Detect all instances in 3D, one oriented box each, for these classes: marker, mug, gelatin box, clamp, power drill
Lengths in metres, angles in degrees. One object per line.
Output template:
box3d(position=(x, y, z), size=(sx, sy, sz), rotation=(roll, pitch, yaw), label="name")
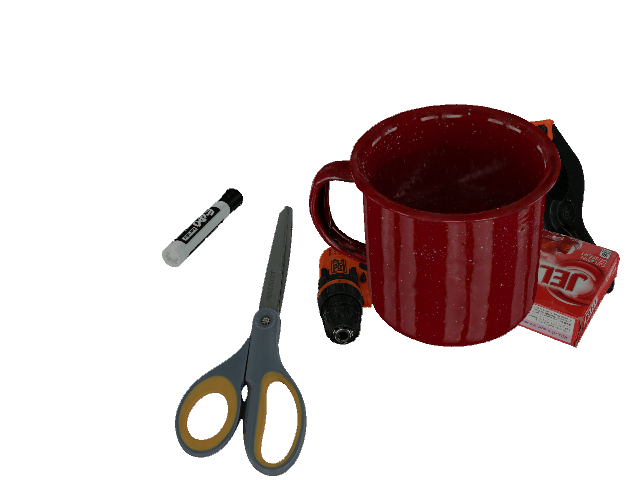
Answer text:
box3d(position=(-0.102, -0.014, 0.951), size=(0.020, 0.020, 0.121), rotation=(0, 29, 28), label="marker")
box3d(position=(0.050, -0.007, 0.501), size=(0.117, 0.081, 0.093), rotation=(8, 40, 16), label="mug")
box3d(position=(0.149, 0.025, 0.730), size=(0.089, 0.030, 0.073), rotation=(20, 47, 24), label="gelatin box")
box3d(position=(0.194, -0.014, 0.919), size=(0.120, 0.171, 0.039), rotation=(-26, 11, -39), label="clamp")
box3d(position=(0.089, 0.058, 1.225), size=(0.187, 0.057, 0.184), rotation=(-1, 28, -1), label="power drill")

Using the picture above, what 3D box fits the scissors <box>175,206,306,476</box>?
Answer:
box3d(position=(-0.055, 0.067, 0.734), size=(0.096, 0.202, 0.016), rotation=(-10, -32, 2), label="scissors")
